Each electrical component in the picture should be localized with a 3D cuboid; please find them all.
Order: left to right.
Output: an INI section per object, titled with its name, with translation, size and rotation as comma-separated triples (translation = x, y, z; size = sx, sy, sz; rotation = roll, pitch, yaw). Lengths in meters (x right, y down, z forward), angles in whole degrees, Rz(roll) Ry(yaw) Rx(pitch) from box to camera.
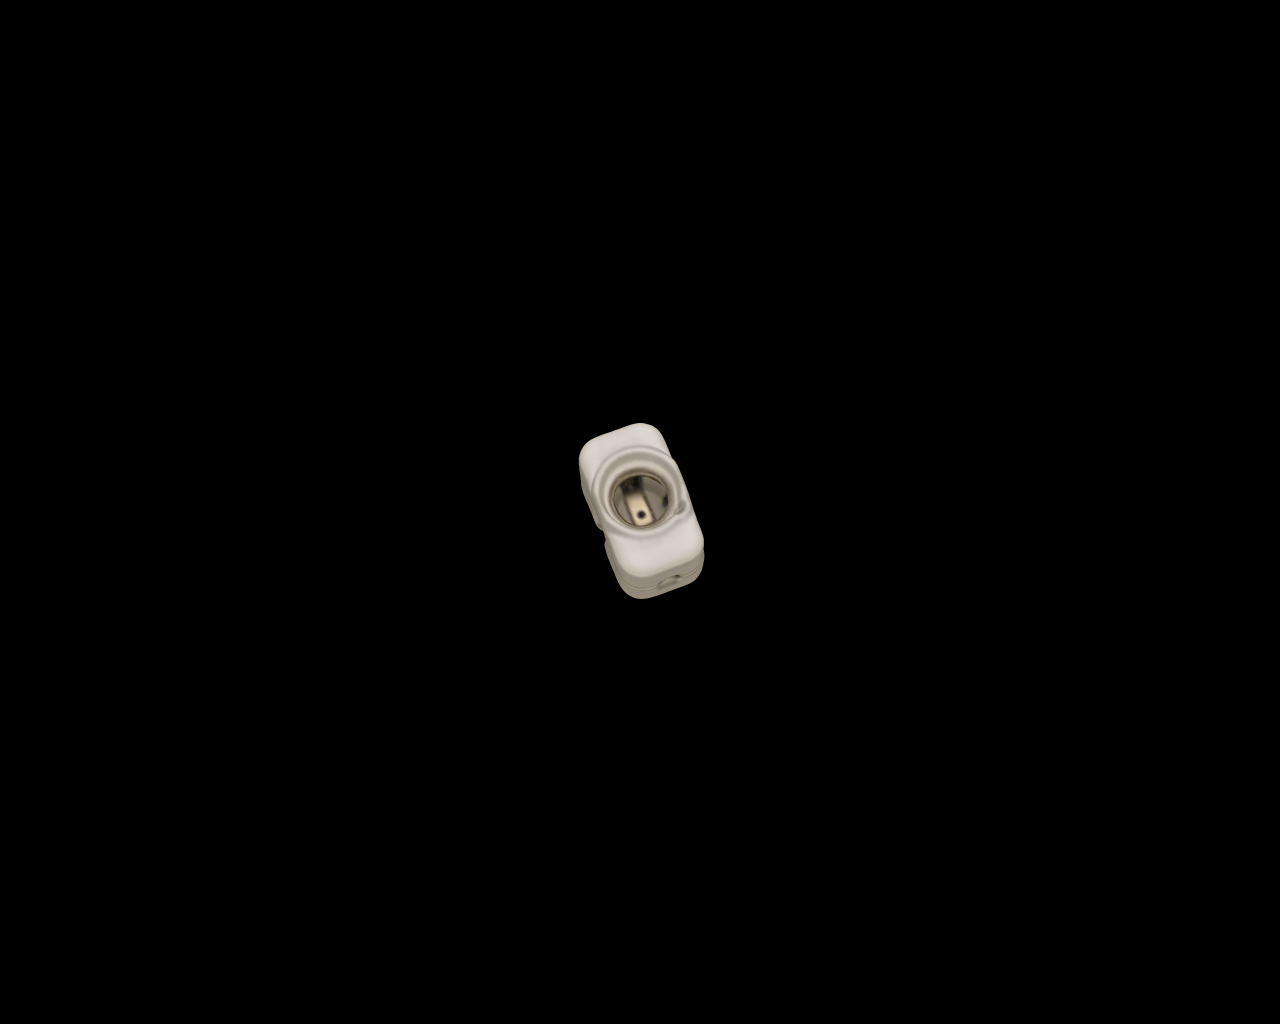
[electrical component]
translation = 0.001, -0.003, 0.650
size = 0.054, 0.095, 0.059
rotation = -19, -19, -7
